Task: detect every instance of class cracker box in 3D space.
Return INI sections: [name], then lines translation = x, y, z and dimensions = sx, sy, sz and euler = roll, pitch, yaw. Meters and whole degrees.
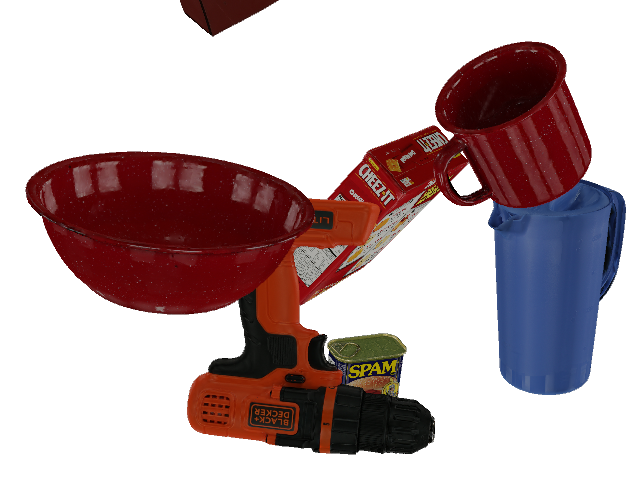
[cracker box]
translation = 0.053, -0.032, 1.257
dimensions = 0.214, 0.072, 0.163
euler = -48, -12, 35

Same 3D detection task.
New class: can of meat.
[can of meat]
translation = 0.057, 0.175, 1.402
dimensions = 0.102, 0.084, 0.057
euler = -5, 25, -22

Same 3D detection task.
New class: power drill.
[power drill]
translation = -0.001, 0.063, 0.787
dimensions = 0.184, 0.187, 0.057
euler = 5, 0, 4

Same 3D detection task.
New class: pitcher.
[pitcher]
translation = 0.276, 0.051, 1.254
dimensions = 0.149, 0.243, 0.144
euler = 4, 24, 15

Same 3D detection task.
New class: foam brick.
[foam brick]
translation = -0.080, -0.223, 0.918
dimensions = 0.078, 0.051, 0.053
euler = -33, 48, -16

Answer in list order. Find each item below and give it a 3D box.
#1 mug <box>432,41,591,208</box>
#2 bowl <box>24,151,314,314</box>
[mug]
translation = 0.129, -0.069, 0.738
dimensions = 0.117, 0.081, 0.093
euler = -41, 36, -9
[bowl]
translation = -0.086, -0.001, 0.609
dimensions = 0.162, 0.055, 0.162
euler = 7, 20, -3
